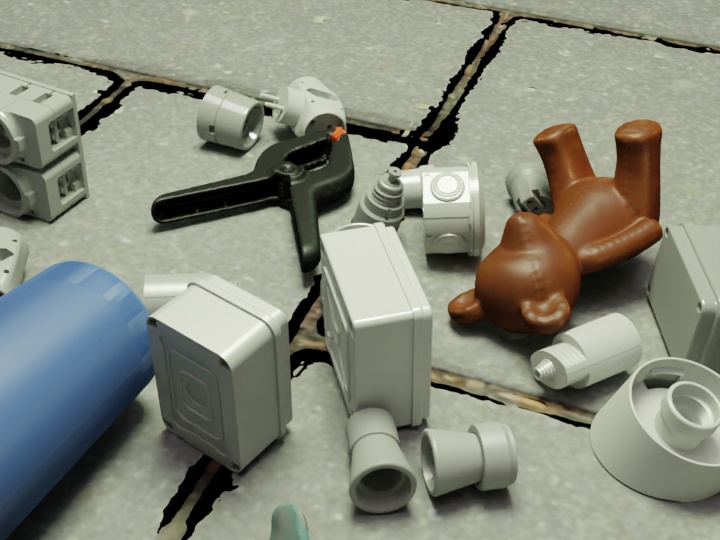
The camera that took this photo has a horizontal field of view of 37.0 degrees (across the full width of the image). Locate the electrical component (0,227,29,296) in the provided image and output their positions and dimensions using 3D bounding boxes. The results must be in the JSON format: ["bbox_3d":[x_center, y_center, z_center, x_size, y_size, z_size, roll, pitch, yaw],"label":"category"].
[{"bbox_3d":[-0.307,0.006,0.847,0.079,0.043,0.077,-2,38,-5],"label":"electrical component"}]

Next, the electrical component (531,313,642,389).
[{"bbox_3d":[0.164,0.064,0.797,0.081,0.043,0.043,-18,42,-24],"label":"electrical component"}]

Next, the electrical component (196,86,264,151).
[{"bbox_3d":[-0.125,-0.147,1.048,0.047,0.055,0.055,20,41,15],"label":"electrical component"}]

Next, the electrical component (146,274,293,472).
[{"bbox_3d":[-0.091,0.068,0.721,0.078,0.113,0.057,26,46,27],"label":"electrical component"}]

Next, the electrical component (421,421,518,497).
[{"bbox_3d":[0.072,0.125,0.712,0.055,0.045,0.045,-5,38,-10],"label":"electrical component"}]

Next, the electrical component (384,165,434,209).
[{"bbox_3d":[0.046,-0.073,0.974,0.046,0.040,0.040,-6,38,-1],"label":"electrical component"}]

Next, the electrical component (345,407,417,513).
[{"bbox_3d":[0.011,0.123,0.716,0.044,0.044,0.065,-3,33,-7],"label":"electrical component"}]

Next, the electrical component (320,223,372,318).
[{"bbox_3d":[0.000,0.000,0.860,0.058,0.057,0.078,22,42,23],"label":"electrical component"}]

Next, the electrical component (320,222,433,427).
[{"bbox_3d":[0.010,0.041,0.766,0.056,0.108,0.108,-10,39,-10],"label":"electrical component"}]

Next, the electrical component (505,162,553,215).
[{"bbox_3d":[0.155,-0.068,0.973,0.040,0.040,0.046,-1,43,-5],"label":"electrical component"}]

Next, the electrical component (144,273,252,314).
[{"bbox_3d":[-0.124,0.024,0.834,0.081,0.043,0.043,-2,38,-5],"label":"electrical component"}]

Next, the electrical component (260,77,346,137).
[{"bbox_3d":[-0.061,-0.159,1.064,0.079,0.043,0.077,11,32,-28],"label":"electrical component"}]

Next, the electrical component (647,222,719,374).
[{"bbox_3d":[0.268,0.023,0.828,0.057,0.078,0.113,3,37,-4],"label":"electrical component"}]

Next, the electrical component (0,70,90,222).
[{"bbox_3d":[-0.341,-0.121,0.960,0.186,0.105,0.060,19,41,21],"label":"electrical component"}]

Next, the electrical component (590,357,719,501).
[{"bbox_3d":[0.217,0.110,0.743,0.099,0.064,0.099,9,46,-9],"label":"electrical component"}]

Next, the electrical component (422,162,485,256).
[{"bbox_3d":[0.079,-0.051,0.914,0.051,0.080,0.080,-2,37,4],"label":"electrical component"}]

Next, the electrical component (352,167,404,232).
[{"bbox_3d":[0.019,-0.054,0.920,0.040,0.078,0.040,12,40,-10],"label":"electrical component"}]
